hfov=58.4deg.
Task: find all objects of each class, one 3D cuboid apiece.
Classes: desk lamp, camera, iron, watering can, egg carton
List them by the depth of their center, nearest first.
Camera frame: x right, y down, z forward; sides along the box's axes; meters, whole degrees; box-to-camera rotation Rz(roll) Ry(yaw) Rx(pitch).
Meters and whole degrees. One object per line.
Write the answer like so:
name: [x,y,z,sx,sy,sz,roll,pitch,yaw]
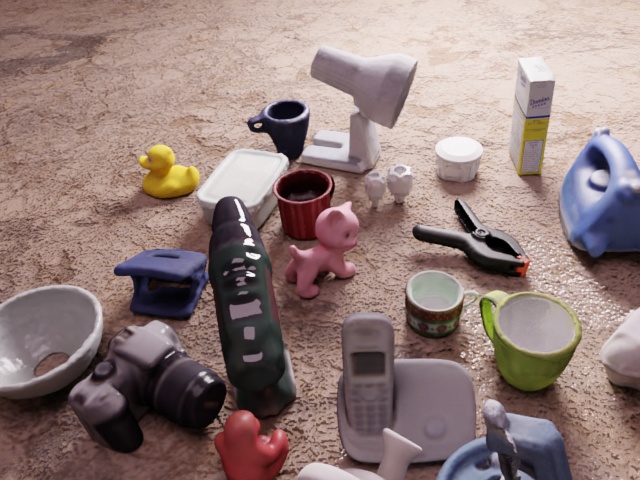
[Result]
watering can: [0.028,0.239,0.480,0.100,0.194,0.173,5,42,12]
camera: [-0.189,0.168,0.656,0.136,0.101,0.143,19,47,26]
egg carton: [0.403,0.125,0.665,0.150,0.069,0.107,-33,48,-28]
iron: [0.427,-0.091,0.855,0.118,0.142,0.258,0,41,6]
desk lamp: [0.065,-0.228,0.997,0.202,0.214,0.118,12,44,19]

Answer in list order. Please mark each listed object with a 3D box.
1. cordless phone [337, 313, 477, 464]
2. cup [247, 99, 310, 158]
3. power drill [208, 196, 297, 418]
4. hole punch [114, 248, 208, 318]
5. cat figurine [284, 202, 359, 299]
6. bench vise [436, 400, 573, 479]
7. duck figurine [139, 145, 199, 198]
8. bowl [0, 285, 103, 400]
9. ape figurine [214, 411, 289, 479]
cordless phone: [0.088,0.146,0.587,0.147,0.185,0.094,-5,41,1]
cup: [-0.073,-0.199,1.069,0.118,0.095,0.091,-15,42,-11]
power drill: [-0.080,0.091,0.651,0.075,0.209,0.229,-12,41,-7]
hole punch: [-0.221,0.045,0.809,0.108,0.091,0.101,4,42,11]
cat figurine: [0.007,0.003,0.811,0.128,0.118,0.067,-29,46,-24]
bench vise: [0.192,0.210,0.477,0.207,0.220,0.121,1,41,7]
duck figurine: [-0.271,-0.128,1.016,0.104,0.086,0.077,-1,41,6]
bowl: [-0.350,0.139,0.727,0.167,0.075,0.167,-3,41,3]
ape figurine: [-0.076,0.213,0.599,0.077,0.092,0.076,10,44,18]
